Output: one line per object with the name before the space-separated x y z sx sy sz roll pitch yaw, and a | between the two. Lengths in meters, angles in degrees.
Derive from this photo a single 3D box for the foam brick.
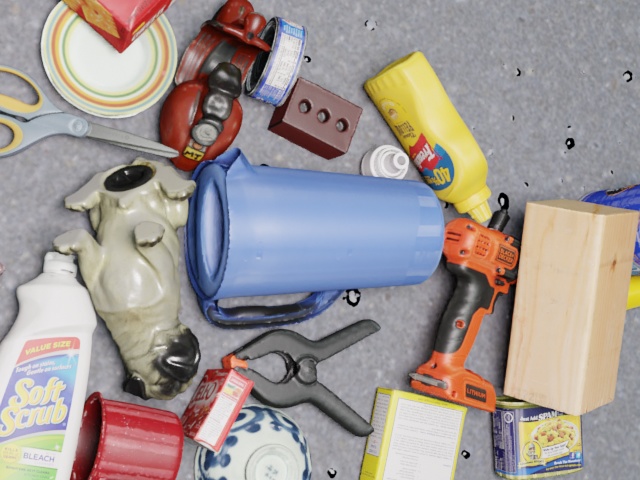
foam brick | -0.005 -0.123 1.094 0.078 0.051 0.053 24 78 -18

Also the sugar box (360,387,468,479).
sugar box | 0.090 0.248 1.106 0.093 0.048 0.176 16 84 -20

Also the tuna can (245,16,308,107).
tuna can | -0.044 -0.178 1.065 0.033 0.086 0.086 18 79 -18

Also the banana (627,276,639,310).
banana | 0.325 0.085 1.220 0.197 0.037 0.069 -33 117 -19

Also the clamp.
clamp | -0.013 0.142 1.076 0.171 0.039 0.120 -1 75 -21

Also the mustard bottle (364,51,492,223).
mustard bottle | 0.124 -0.101 1.120 0.058 0.096 0.191 -37 99 -21

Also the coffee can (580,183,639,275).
coffee can | 0.356 -0.012 1.181 0.102 0.140 0.103 2 85 -22

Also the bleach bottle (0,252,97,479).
bleach bottle | -0.264 0.134 0.966 0.102 0.068 0.251 12 79 -21

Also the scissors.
scissors | -0.242 -0.092 0.997 0.201 0.016 0.096 30 83 -4

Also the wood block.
wood block | 0.263 0.066 1.116 0.090 0.090 0.206 -6 105 -50

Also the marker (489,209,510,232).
marker | 0.178 0.018 1.174 0.020 0.020 0.121 32 75 -16

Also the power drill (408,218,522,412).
power drill | 0.173 0.083 1.129 0.184 0.057 0.187 21 82 -44

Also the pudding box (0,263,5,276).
pudding box | -0.352 0.019 0.946 0.113 0.039 0.090 47 63 -12

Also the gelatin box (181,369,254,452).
gelatin box | -0.102 0.159 1.012 0.030 0.089 0.073 32 74 -15

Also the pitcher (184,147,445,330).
pitcher | -0.007 0.001 1.053 0.242 0.149 0.145 1 70 -25

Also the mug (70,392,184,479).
mug | -0.175 0.200 0.972 0.081 0.093 0.117 15 38 -25

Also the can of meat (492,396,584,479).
can of meat | 0.237 0.212 1.161 0.102 0.058 0.084 -2 89 -21

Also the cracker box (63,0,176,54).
cracker box | -0.209 -0.310 1.004 0.213 0.072 0.164 43 69 -6
